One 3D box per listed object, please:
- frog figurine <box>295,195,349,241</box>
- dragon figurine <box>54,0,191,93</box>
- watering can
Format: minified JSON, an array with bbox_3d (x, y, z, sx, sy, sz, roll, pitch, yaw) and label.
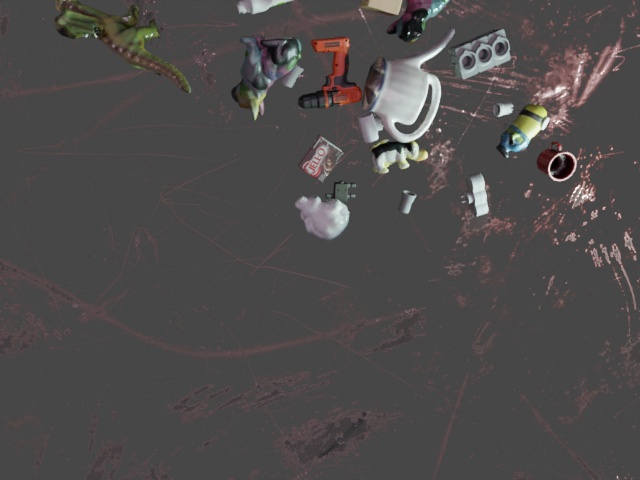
[{"bbox_3d":[0.005,-0.078,1.546,0.136,0.126,0.157,-34,126,26],"label":"frog figurine"},{"bbox_3d":[-0.497,-0.471,1.219,0.244,0.416,0.120,-12,139,-46],"label":"dragon figurine"},{"bbox_3d":[0.245,-0.455,1.456,0.224,0.104,0.346,15,94,-14],"label":"watering can"}]
